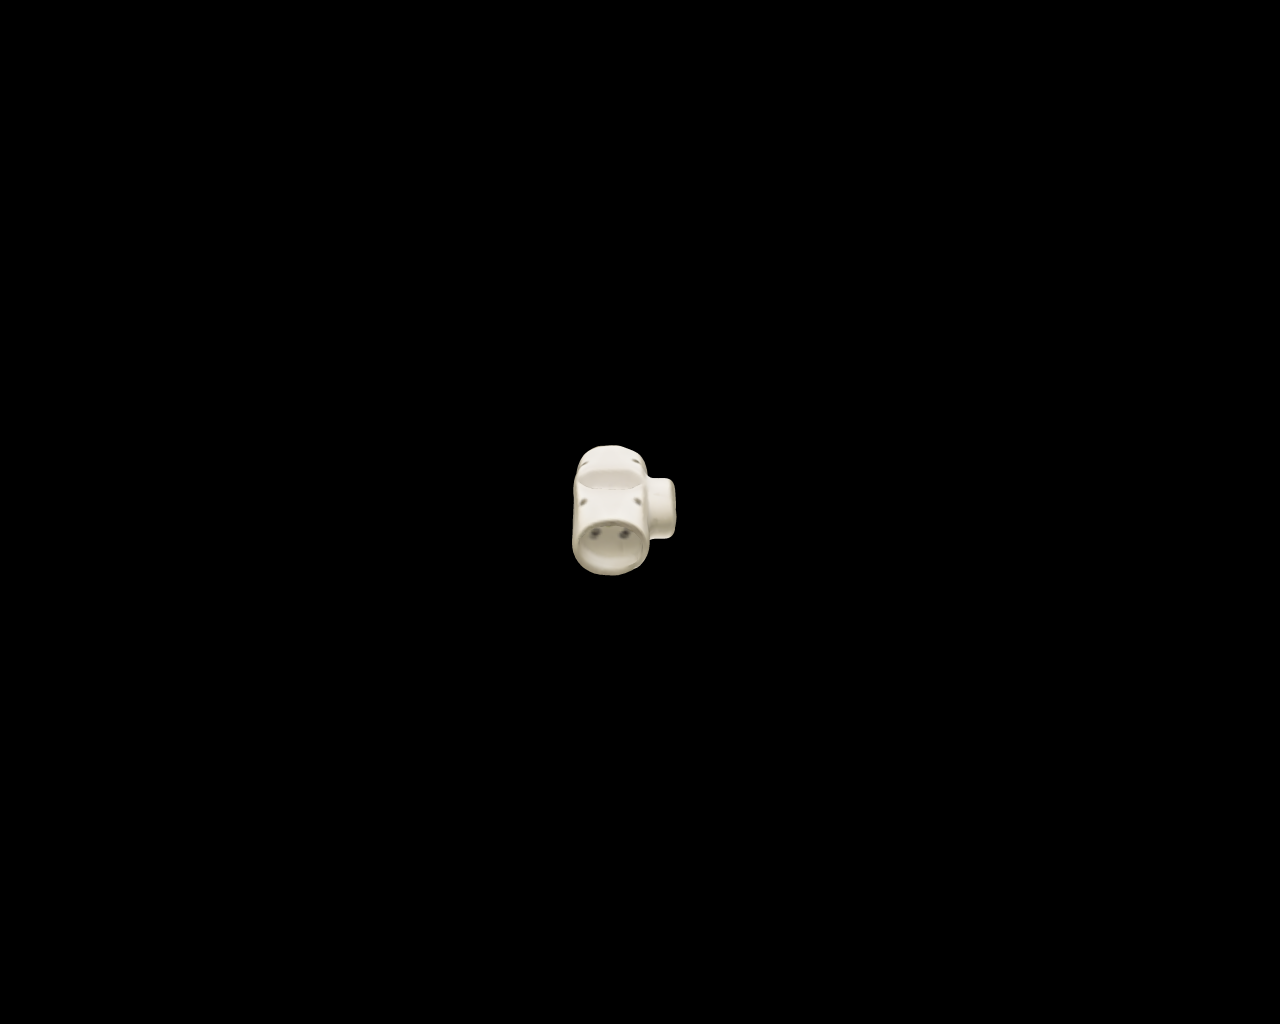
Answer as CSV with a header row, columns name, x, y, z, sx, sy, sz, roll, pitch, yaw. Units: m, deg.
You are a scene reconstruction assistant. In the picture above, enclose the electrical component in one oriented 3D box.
name,x,y,z,sx,sy,sz,roll,pitch,yaw
electrical component,0.001,-0.003,0.650,0.079,0.043,0.077,0,37,0
